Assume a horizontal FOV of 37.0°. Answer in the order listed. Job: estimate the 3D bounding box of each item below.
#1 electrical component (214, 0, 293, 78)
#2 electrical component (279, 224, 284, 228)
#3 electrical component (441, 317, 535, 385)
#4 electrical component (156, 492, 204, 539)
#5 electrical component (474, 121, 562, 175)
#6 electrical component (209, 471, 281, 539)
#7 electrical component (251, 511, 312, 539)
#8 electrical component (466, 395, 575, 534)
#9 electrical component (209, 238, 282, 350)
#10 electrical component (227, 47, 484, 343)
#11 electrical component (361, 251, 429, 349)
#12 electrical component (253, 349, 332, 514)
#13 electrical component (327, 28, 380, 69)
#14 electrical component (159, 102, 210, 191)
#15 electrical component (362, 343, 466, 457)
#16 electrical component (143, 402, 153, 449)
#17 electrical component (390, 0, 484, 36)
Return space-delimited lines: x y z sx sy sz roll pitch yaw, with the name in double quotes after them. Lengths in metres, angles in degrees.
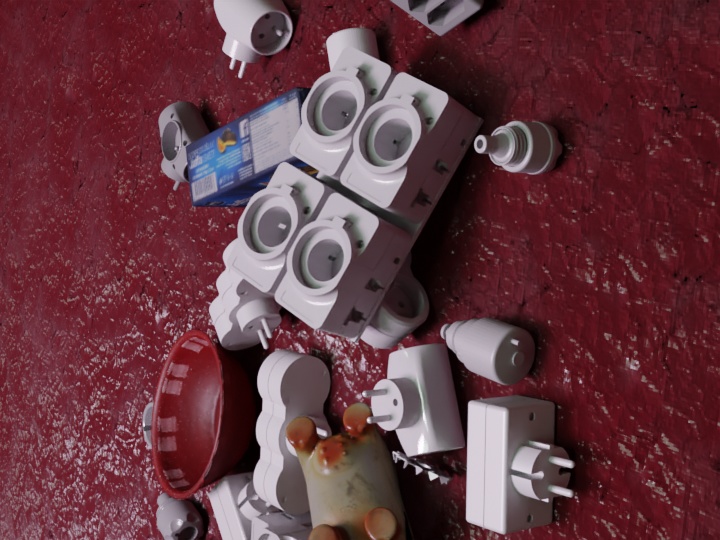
-0.103 -0.216 0.987 0.077 0.044 0.079 48 127 41 "electrical component"
-0.056 -0.043 0.934 0.065 0.044 0.044 58 134 41 "electrical component"
0.086 0.052 0.747 0.078 0.040 0.040 19 106 52 "electrical component"
-0.192 0.257 1.124 0.062 0.043 0.043 41 123 47 "electrical component"
0.101 -0.081 0.704 0.035 0.061 0.035 2 92 54 "electrical component"
-0.096 0.215 0.989 0.076 0.047 0.065 -50 53 41 "electrical component"
-0.054 0.292 0.923 0.089 0.062 0.150 10 99 53 "electrical component"
0.112 0.130 0.708 0.076 0.047 0.083 5 95 53 "electrical component"
-0.093 0.034 0.957 0.073 0.052 0.138 65 153 27 "electrical component"
-0.009 -0.057 0.784 0.105 0.060 0.186 33 97 34 "electrical component"
0.000 0.000 0.850 0.074 0.052 0.138 -45 56 44 "electrical component"
-0.049 0.141 0.920 0.074 0.052 0.138 10 99 53 "electrical component"
-0.003 -0.156 0.859 0.040 0.040 0.078 -22 74 51 "electrical component"
-0.178 -0.116 1.091 0.079 0.044 0.077 -57 49 37 "electrical component"
0.035 0.096 0.783 0.043 0.079 0.077 -24 72 51 "electrical component"
-0.195 0.160 1.120 0.055 0.047 0.055 2 93 53 "electrical component"
0.055 -0.221 0.765 0.047 0.066 0.076 -26 42 51 "electrical component"
